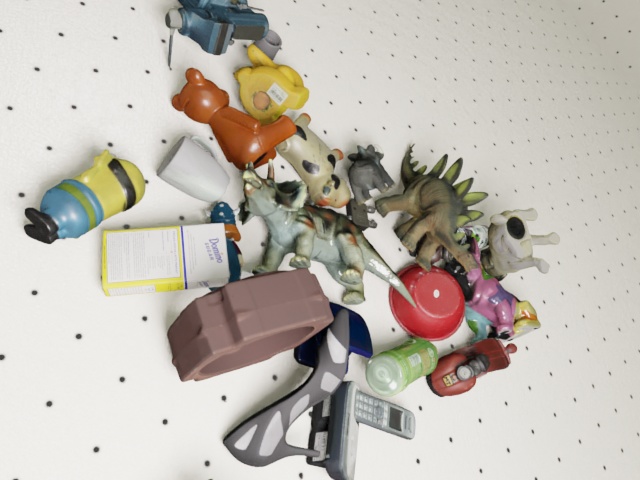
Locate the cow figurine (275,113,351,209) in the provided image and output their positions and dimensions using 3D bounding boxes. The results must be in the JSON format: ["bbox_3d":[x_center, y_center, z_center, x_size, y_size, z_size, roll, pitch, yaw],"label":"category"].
[{"bbox_3d":[-0.012,-0.142,1.050,0.195,0.085,0.127,49,42,-5],"label":"cow figurine"}]

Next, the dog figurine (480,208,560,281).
[{"bbox_3d":[0.391,0.013,1.174,0.172,0.190,0.121,46,64,-9],"label":"dog figurine"}]

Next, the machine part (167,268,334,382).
[{"bbox_3d":[-0.100,0.120,0.763,0.201,0.201,0.087,-9,69,-37],"label":"machine part"}]

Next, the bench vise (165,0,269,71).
[{"bbox_3d":[-0.228,-0.449,1.057,0.224,0.128,0.241,-24,59,-31],"label":"bench vise"}]

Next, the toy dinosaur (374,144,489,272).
[{"bbox_3d":[0.223,-0.081,1.100,0.105,0.198,0.472,51,8,-33],"label":"toy dinosaur"}]

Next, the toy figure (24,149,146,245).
[{"bbox_3d":[-0.336,-0.056,0.783,0.089,0.082,0.180,51,43,-14],"label":"toy figure"}]

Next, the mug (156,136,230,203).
[{"bbox_3d":[-0.206,-0.119,0.913,0.107,0.081,0.109,39,42,-25],"label":"mug"}]

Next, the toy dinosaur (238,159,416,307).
[{"bbox_3d":[0.006,-0.003,0.970,0.404,0.131,0.192,23,54,-30],"label":"toy dinosaur"}]

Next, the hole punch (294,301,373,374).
[{"bbox_3d":[0.025,0.154,0.909,0.142,0.092,0.116,20,52,-20],"label":"hole punch"}]

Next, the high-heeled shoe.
[{"bbox_3d":[-0.045,0.209,0.792,0.145,0.086,0.248,15,78,-6],"label":"high-heeled shoe"}]

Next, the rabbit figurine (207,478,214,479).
[{"bbox_3d":[-0.101,0.366,0.646,0.159,0.170,0.121,49,48,-3],"label":"rabbit figurine"}]

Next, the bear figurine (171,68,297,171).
[{"bbox_3d":[-0.162,-0.220,0.972,0.196,0.120,0.132,48,45,4],"label":"bear figurine"}]

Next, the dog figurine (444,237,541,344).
[{"bbox_3d":[0.356,0.106,1.151,0.191,0.108,0.219,0,63,-34],"label":"dog figurine"}]

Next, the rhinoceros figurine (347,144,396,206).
[{"bbox_3d":[0.097,-0.141,1.104,0.112,0.073,0.190,57,22,-9],"label":"rhinoceros figurine"}]

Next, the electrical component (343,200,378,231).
[{"bbox_3d":[0.076,-0.052,1.100,0.094,0.021,0.063,10,60,-29],"label":"electrical component"}]

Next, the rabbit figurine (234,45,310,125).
[{"bbox_3d":[-0.097,-0.307,1.085,0.162,0.122,0.173,37,35,0],"label":"rabbit figurine"}]

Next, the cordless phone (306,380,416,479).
[{"bbox_3d":[0.078,0.317,0.858,0.184,0.089,0.146,26,53,-26],"label":"cordless phone"}]

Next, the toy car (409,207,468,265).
[{"bbox_3d":[0.262,-0.018,1.169,0.202,0.089,0.053,-56,141,-43],"label":"toy car"}]

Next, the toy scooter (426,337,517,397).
[{"bbox_3d":[0.295,0.234,1.016,0.184,0.135,0.075,-16,77,-38],"label":"toy scooter"}]

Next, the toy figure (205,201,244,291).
[{"bbox_3d":[-0.161,0.010,0.880,0.064,0.058,0.154,12,57,-27],"label":"toy figure"}]
